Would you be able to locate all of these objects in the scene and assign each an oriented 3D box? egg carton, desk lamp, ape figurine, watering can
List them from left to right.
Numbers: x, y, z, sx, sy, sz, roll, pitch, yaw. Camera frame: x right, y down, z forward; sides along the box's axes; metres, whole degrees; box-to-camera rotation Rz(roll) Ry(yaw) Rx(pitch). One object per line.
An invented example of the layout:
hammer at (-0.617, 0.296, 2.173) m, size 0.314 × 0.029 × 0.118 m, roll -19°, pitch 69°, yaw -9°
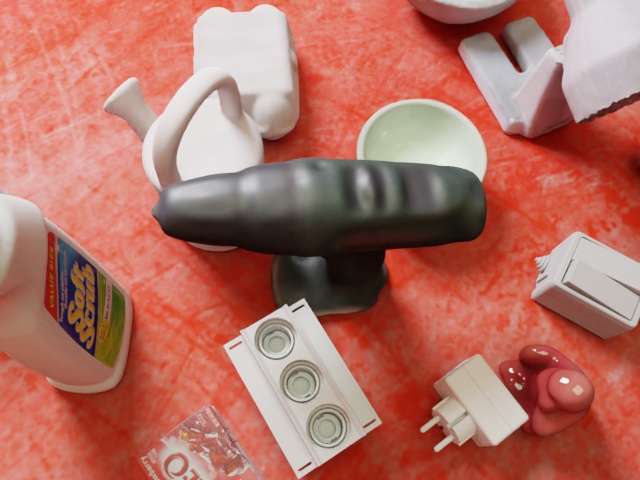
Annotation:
watering can at (-0.103, -0.071, 0.482) m, size 0.173 × 0.194 × 0.101 m, roll 13°, pitch 69°, yaw 2°
egg carton at (-0.075, -0.171, 0.588) m, size 0.107 × 0.069 × 0.150 m, roll -5°, pitch 70°, yaw -5°
ape figurine at (0.196, 0.126, 0.479) m, size 0.076 × 0.092 × 0.078 m, roll 23°, pitch 70°, yaw 6°
desk lamp at (0.236, -0.182, 0.531) m, size 0.118 × 0.213 × 0.203 m, roll -22°, pitch 72°, yaw -10°

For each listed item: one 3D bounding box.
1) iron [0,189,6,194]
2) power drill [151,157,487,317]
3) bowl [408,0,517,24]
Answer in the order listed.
iron at (-0.341, -0.031, 0.483) m, size 0.258 × 0.141 × 0.119 m, roll 30°, pitch 71°, yaw 8°
power drill at (0.004, 0.002, 0.453) m, size 0.229 × 0.208 × 0.075 m, roll -8°, pitch 70°, yaw -6°
bowl at (0.154, -0.304, 0.647) m, size 0.167 × 0.075 × 0.167 m, roll 1°, pitch 69°, yaw -3°
